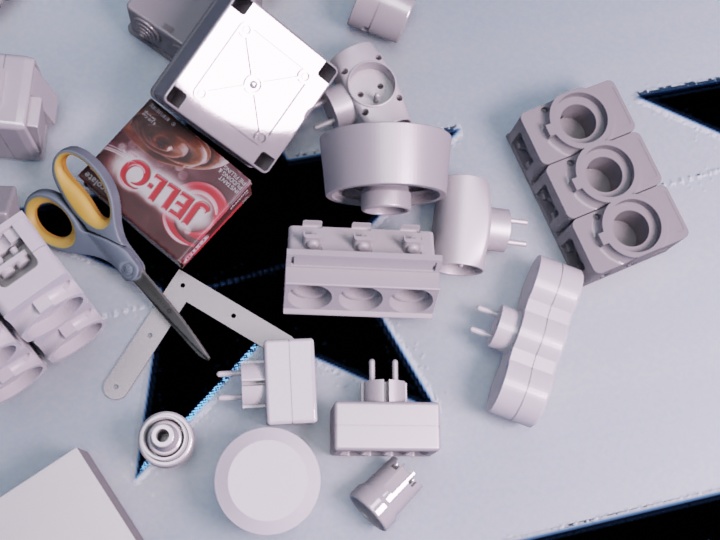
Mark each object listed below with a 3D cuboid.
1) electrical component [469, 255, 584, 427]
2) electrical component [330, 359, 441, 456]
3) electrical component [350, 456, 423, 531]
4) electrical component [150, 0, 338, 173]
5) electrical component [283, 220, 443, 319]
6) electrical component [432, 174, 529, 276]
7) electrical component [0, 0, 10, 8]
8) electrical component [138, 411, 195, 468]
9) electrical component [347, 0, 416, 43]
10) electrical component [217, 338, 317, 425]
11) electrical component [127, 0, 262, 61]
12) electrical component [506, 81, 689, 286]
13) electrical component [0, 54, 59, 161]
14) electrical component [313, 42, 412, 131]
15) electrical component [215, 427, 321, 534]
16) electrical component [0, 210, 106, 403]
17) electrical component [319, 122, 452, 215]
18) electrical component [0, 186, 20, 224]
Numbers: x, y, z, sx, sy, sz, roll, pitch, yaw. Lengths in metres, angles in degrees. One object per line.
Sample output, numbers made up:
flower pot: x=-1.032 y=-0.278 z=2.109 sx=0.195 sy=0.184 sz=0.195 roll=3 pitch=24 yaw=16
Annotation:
electrical component: x=0.127 y=0.052 z=0.880 sx=0.074 sy=0.052 sz=0.138 roll=20 pitch=76 yaw=-1
electrical component: x=0.019 y=0.108 z=0.859 sx=0.083 sy=0.047 sz=0.075 roll=1 pitch=75 yaw=-6
electrical component: x=0.021 y=0.175 z=0.848 sx=0.040 sy=0.040 sz=0.046 roll=45 pitch=71 yaw=6
electrical component: x=-0.094 y=-0.153 z=0.874 sx=0.109 sy=0.056 sz=0.108 roll=35 pitch=90 yaw=-26
electrical component: x=0.000 y=0.000 z=0.873 sx=0.121 sy=0.078 sz=0.063 roll=2 pitch=55 yaw=-5
electrical component: x=0.102 y=-0.035 z=0.903 sx=0.079 sy=0.044 sz=0.077 roll=7 pitch=77 yaw=-6
electrical component: x=-0.308 y=-0.248 z=0.914 sx=0.040 sy=0.040 sz=0.078 roll=22 pitch=76 yaw=0
electrical component: x=-0.150 y=0.130 z=0.829 sx=0.043 sy=0.062 sz=0.043 roll=1 pitch=76 yaw=-6
electrical component: x=0.021 y=-0.230 z=0.937 sx=0.047 sy=0.055 sz=0.055 roll=23 pitch=75 yaw=-4
electrical component: x=-0.075 y=0.090 z=0.851 sx=0.077 sy=0.047 sz=0.065 roll=-2 pitch=82 yaw=-6
electrical component: x=-0.140 y=-0.222 z=0.921 sx=0.100 sy=0.048 sz=0.099 roll=35 pitch=76 yaw=3
electrical component: x=0.201 y=-0.074 z=0.913 sx=0.089 sy=0.061 sz=0.150 roll=-22 pitch=80 yaw=-10
electrical component: x=-0.281 y=-0.132 z=0.860 sx=0.061 sy=0.096 sz=0.061 roll=5 pitch=76 yaw=-5
electrical component: x=-0.008 y=-0.144 z=0.917 sx=0.079 sy=0.044 sz=0.077 roll=-24 pitch=80 yaw=-11
electrical component: x=-0.072 y=0.164 z=0.834 sx=0.080 sy=0.051 sz=0.080 roll=1 pitch=77 yaw=-5
electrical component: x=-0.252 y=0.036 z=0.777 sx=0.105 sy=0.186 sz=0.060 roll=-37 pitch=83 yaw=-12
electrical component: x=0.021 y=-0.077 z=0.875 sx=0.108 sy=0.108 sz=0.060 roll=0 pitch=83 yaw=-6
electrical component: x=-0.291 y=-0.034 z=0.853 sx=0.047 sy=0.083 sz=0.075 roll=1 pitch=38 yaw=-5
